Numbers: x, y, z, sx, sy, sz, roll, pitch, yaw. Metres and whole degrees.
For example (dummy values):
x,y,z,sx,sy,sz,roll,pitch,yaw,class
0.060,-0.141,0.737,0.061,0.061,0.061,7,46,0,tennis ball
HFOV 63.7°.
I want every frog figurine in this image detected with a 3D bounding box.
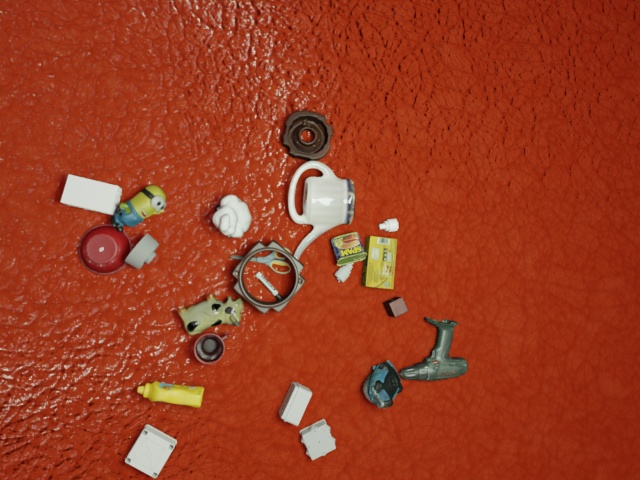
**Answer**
x,y,z,sx,sy,sz,roll,pitch,yaw,class
-0.274,-0.076,1.611,0.123,0.158,0.138,-4,86,-11,frog figurine

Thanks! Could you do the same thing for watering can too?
x,y,z,sx,sy,sz,roll,pitch,yaw,class
0.005,-0.085,1.693,0.224,0.104,0.346,1,97,-9,watering can
